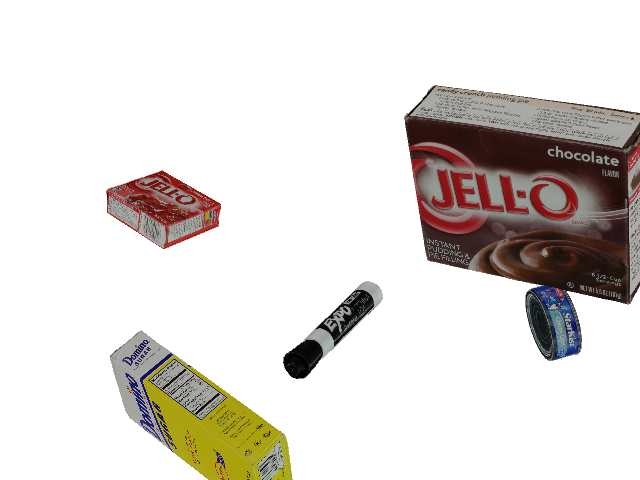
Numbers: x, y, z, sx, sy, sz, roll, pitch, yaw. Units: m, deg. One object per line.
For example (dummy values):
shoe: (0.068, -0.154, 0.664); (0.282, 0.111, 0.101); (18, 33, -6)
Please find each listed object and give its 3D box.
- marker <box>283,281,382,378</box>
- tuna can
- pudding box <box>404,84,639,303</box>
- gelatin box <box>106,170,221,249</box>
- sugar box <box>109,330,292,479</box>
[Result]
marker: (0.009, 0.058, 0.701); (0.020, 0.020, 0.120); (0, 21, 28)
tuna can: (0.261, 0.091, 1.203); (0.033, 0.086, 0.086); (-15, 1, -5)
pudding box: (0.102, -0.024, 0.520); (0.114, 0.090, 0.039); (11, 44, 29)
gelatin box: (-0.154, -0.032, 1.044); (0.089, 0.030, 0.073); (30, 36, 31)
sugar box: (-0.103, 0.159, 0.920); (0.176, 0.093, 0.048); (27, 52, 29)
